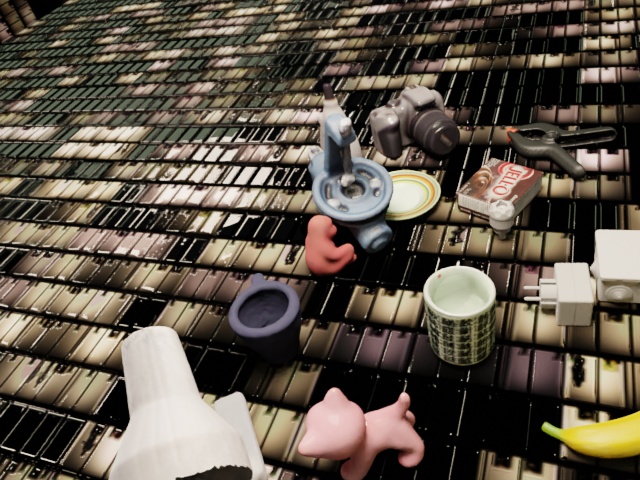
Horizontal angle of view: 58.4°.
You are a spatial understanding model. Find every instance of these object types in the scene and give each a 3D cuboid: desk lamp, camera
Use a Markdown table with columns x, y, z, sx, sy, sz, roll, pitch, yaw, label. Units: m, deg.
| x | y | z | sx | sy | sz | roll | pitch | yaw | label |
| --- | --- | --- | --- | --- | --- | --- | --- | --- | --- |
| -0.133 | 0.200 | 0.575 | 0.118 | 0.214 | 0.202 | -22 | 41 | -7 | desk lamp |
| 0.177 | -0.209 | 1.031 | 0.143 | 0.101 | 0.136 | -23 | 41 | -9 | camera |

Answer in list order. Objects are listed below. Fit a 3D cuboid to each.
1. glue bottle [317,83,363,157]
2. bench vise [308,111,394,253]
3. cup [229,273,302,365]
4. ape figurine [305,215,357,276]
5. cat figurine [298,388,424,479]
| x | y | z | sx | sy | sz | roll | pitch | yaw | label |
| --- | --- | --- | --- | --- | --- | --- | --- | --- | --- |
| 0.028 | -0.197 | 1.008 | 0.077 | 0.173 | 0.037 | 20 | 52 | 34 | glue bottle |
| 0.020 | -0.103 | 0.867 | 0.122 | 0.220 | 0.206 | -39 | 45 | -25 | bench vise |
| -0.065 | 0.108 | 0.751 | 0.091 | 0.095 | 0.117 | -19 | 40 | -4 | cup |
| 0.008 | 0.003 | 0.850 | 0.076 | 0.092 | 0.077 | -28 | 42 | -14 | ape figurine |
| 0.040 | 0.196 | 0.600 | 0.128 | 0.118 | 0.067 | -18 | 40 | -3 | cat figurine |
